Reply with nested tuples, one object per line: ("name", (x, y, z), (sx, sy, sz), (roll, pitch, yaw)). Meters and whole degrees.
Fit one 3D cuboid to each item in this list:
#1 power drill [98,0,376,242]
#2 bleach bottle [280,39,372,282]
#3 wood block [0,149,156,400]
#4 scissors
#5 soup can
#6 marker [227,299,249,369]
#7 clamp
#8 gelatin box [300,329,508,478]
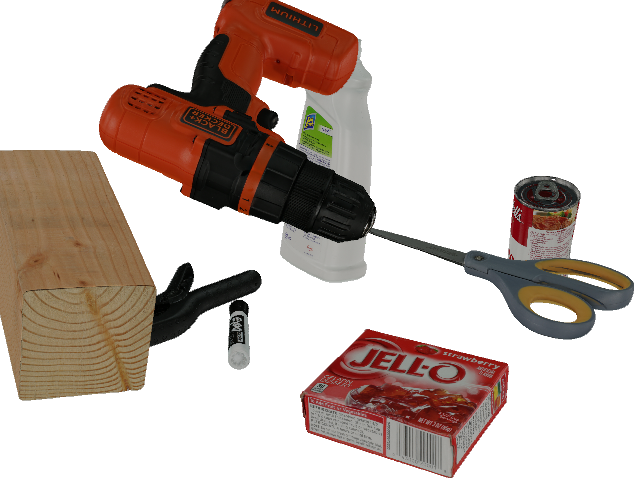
("power drill", (-0.033, -0.088, 0.723), (0.184, 0.057, 0.187), (24, 41, 0))
("bleach bottle", (0.017, -0.089, 1.139), (0.067, 0.251, 0.103), (-8, 25, -41))
("wood block", (-0.194, 0.017, 0.799), (0.090, 0.091, 0.206), (-2, 31, -24))
("scissors", (0.113, 0.027, 0.746), (0.202, 0.016, 0.096), (9, 31, 19))
("soup can", (0.235, -0.008, 1.131), (0.068, 0.102, 0.068), (-1, 34, 0))
("marker", (-0.074, 0.082, 0.965), (0.020, 0.020, 0.121), (0, 18, -4))
("clamp", (-0.146, 0.070, 1.162), (0.120, 0.039, 0.171), (-6, 25, 33))
("gelatin box", (0.045, 0.083, 0.570), (0.089, 0.030, 0.073), (12, 30, 29))
